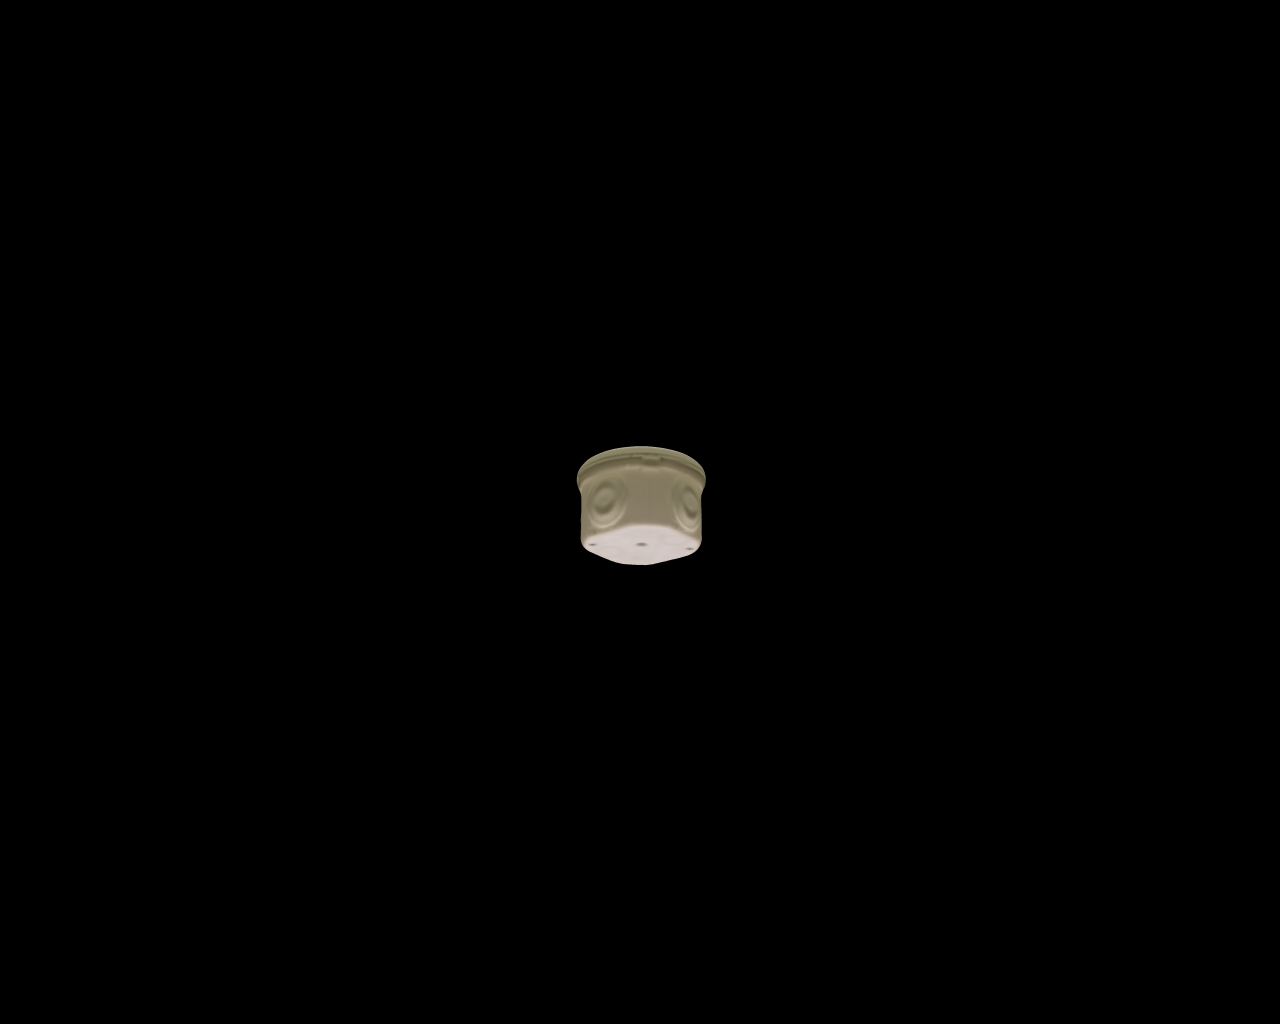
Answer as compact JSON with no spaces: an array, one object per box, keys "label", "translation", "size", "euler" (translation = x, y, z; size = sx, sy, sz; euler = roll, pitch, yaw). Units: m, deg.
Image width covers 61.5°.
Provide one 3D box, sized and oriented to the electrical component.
[{"label":"electrical component","translation":[0.001,-0.003,0.650],"size":[0.080,0.051,0.080],"euler":[0,-22,0]}]
